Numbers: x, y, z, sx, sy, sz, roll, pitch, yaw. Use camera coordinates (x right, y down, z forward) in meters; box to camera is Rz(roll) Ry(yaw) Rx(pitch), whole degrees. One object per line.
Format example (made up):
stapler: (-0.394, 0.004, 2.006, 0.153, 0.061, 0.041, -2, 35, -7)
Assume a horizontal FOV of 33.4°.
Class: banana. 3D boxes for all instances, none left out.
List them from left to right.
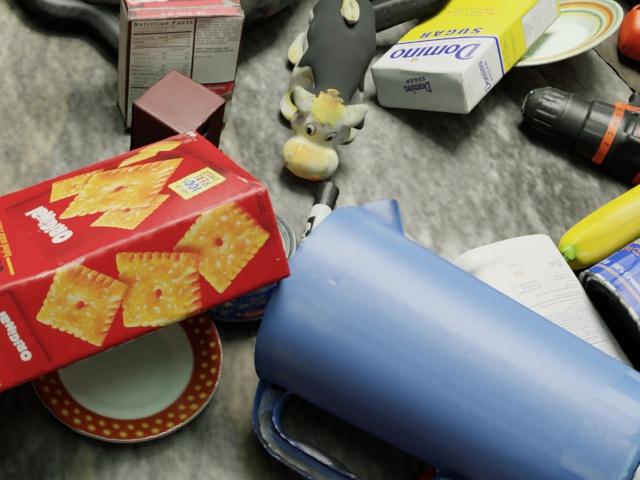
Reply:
banana: (0.259, -0.021, 0.859, 0.197, 0.070, 0.037, -30, 95, -18)

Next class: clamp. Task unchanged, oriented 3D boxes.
clamp: (-0.189, -0.213, 0.919, 0.171, 0.039, 0.120, 30, 46, 1)
clamp: (0.098, -0.248, 0.993, 0.209, 0.036, 0.165, -33, 32, -17)

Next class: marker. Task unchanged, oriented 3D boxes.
marker: (-0.005, 0.001, 0.815, 0.020, 0.020, 0.121, 17, 52, -1)

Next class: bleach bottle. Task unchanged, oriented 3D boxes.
bleach bottle: (0.182, 0.116, 0.745, 0.102, 0.068, 0.251, -12, 60, -32)

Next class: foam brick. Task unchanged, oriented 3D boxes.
foam brick: (-0.109, -0.079, 0.813, 0.051, 0.078, 0.053, 32, 53, 12)

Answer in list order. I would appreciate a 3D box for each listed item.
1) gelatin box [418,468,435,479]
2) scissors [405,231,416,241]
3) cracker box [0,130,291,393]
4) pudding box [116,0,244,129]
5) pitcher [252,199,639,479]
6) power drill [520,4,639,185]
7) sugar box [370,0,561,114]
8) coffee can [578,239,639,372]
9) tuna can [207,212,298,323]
gelatin box: (0.076, 0.193, 0.685, 0.089, 0.030, 0.073, -31, 65, -31)
scissors: (0.055, 0.073, 0.777, 0.096, 0.016, 0.202, 2, 53, -15)
cracker box: (-0.147, 0.006, 0.674, 0.213, 0.072, 0.164, -21, 24, -14)
pudding box: (-0.111, -0.140, 0.835, 0.090, 0.114, 0.039, -4, 47, -17)
pitcher: (0.083, 0.095, 0.678, 0.243, 0.149, 0.144, 28, 33, 20)
power drill: (0.288, -0.131, 0.962, 0.184, 0.057, 0.187, 25, 54, 6)
sugar box: (0.131, -0.176, 0.940, 0.093, 0.048, 0.176, 10, 41, 37)
coffee can: (0.277, 0.031, 0.777, 0.140, 0.103, 0.103, -31, 64, -3)
tuna can: (-0.057, 0.016, 0.770, 0.086, 0.034, 0.086, -2, 50, 2)
